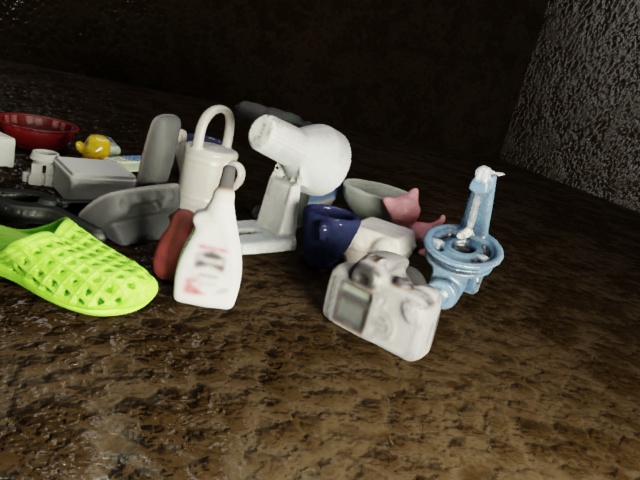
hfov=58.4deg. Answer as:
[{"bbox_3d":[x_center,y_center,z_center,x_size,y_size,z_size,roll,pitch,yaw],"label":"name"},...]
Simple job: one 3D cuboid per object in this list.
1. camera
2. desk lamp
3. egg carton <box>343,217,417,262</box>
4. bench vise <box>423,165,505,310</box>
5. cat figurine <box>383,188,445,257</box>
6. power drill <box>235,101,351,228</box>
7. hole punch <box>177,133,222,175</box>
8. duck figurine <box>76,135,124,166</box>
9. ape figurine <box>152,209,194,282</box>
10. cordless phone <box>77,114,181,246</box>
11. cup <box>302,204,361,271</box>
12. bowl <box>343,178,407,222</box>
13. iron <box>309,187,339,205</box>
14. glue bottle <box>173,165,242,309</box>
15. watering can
[{"bbox_3d":[0.099,0.068,0.735,0.142,0.101,0.137,24,20,32],"label":"camera"},{"bbox_3d":[-0.059,-0.094,0.941,0.117,0.213,0.204,27,21,37],"label":"desk lamp"},{"bbox_3d":[0.100,0.010,0.979,0.107,0.069,0.151,19,18,19],"label":"egg carton"},{"bbox_3d":[0.227,-0.016,0.899,0.121,0.220,0.207,15,17,6],"label":"bench vise"},{"bbox_3d":[0.182,-0.041,1.120,0.127,0.118,0.067,19,18,17],"label":"cat figurine"},{"bbox_3d":[-0.064,-0.138,1.086,0.229,0.208,0.075,12,17,-5],"label":"power drill"},{"bbox_3d":[-0.265,-0.185,1.287,0.109,0.091,0.101,8,18,-17],"label":"hole punch"},{"bbox_3d":[-0.415,-0.153,1.076,0.104,0.086,0.077,14,17,2],"label":"duck figurine"},{"bbox_3d":[-0.177,0.005,0.741,0.076,0.092,0.077,-2,23,-42],"label":"ape figurine"},{"bbox_3d":[-0.265,-0.094,0.832,0.094,0.185,0.148,19,18,19],"label":"cordless phone"},{"bbox_3d":[0.008,0.003,0.884,0.091,0.095,0.118,15,17,5],"label":"cup"},{"bbox_3d":[0.124,-0.079,1.273,0.167,0.075,0.167,12,17,-4],"label":"bowl"},{"bbox_3d":[-0.036,-0.146,1.252,0.118,0.141,0.259,19,18,17],"label":"iron"},{"bbox_3d":[-0.123,-0.005,0.674,0.078,0.173,0.037,9,17,-13],"label":"glue bottle"},{"bbox_3d":[-0.208,-0.152,1.047,0.172,0.194,0.101,15,17,7],"label":"watering can"}]
